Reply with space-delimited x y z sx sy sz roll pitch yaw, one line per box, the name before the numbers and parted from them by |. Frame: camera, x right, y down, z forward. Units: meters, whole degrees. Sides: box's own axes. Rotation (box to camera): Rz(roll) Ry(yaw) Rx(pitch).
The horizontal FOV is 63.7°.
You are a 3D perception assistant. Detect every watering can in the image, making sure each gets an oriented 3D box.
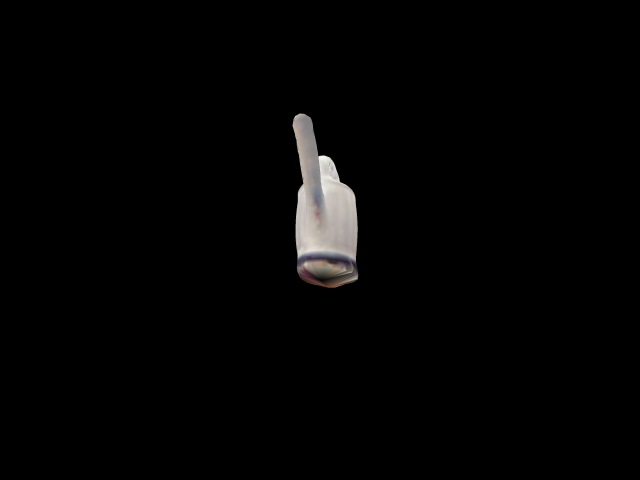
watering can | 0.003 -0.043 0.850 0.104 0.228 0.343 -4 -18 12
